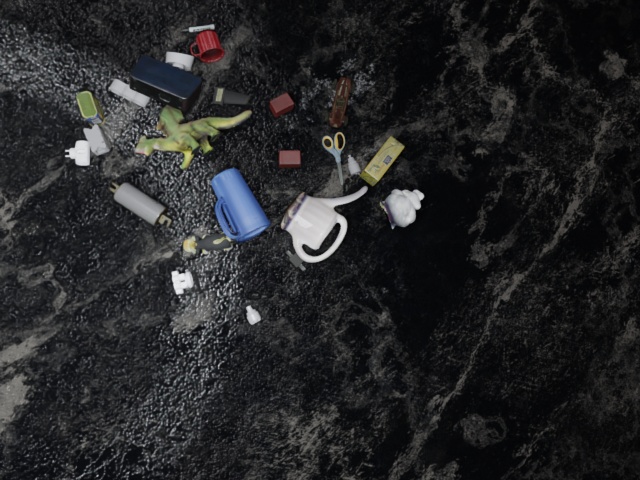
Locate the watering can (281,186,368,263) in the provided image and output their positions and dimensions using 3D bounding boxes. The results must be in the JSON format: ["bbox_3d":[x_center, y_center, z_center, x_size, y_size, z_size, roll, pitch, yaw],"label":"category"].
[{"bbox_3d":[0.006,-0.092,1.830,0.224,0.103,0.351,33,79,-1],"label":"watering can"}]

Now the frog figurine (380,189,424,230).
[{"bbox_3d":[0.310,-0.125,1.870,0.159,0.121,0.140,-26,66,1],"label":"frog figurine"}]

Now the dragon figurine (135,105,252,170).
[{"bbox_3d":[-0.468,-0.408,1.832,0.415,0.120,0.244,-41,80,-20],"label":"dragon figurine"}]
